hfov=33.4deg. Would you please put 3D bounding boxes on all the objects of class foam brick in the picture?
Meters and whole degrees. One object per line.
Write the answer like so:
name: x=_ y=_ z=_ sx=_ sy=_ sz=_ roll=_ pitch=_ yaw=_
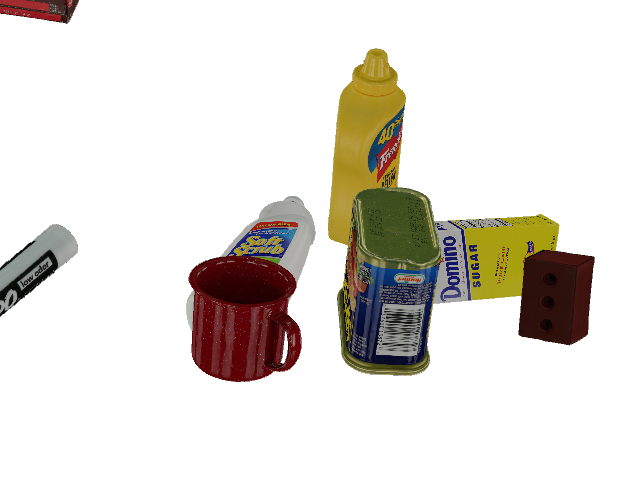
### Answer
foam brick: x=0.220 y=0.052 z=0.996 sx=0.053 sy=0.078 sz=0.051 roll=9 pitch=15 yaw=31

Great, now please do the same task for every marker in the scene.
marker: x=-0.159 y=0.033 z=0.494 sx=0.020 sy=0.020 sz=0.121 roll=0 pitch=34 yaw=39

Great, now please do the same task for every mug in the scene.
mug: x=-0.062 y=0.074 z=0.929 sx=0.117 sy=0.081 sz=0.093 roll=25 pitch=31 yaw=33

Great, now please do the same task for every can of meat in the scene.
can of meat: x=0.044 y=0.024 z=0.693 sx=0.057 sy=0.084 sz=0.102 roll=4 pitch=31 yaw=-4

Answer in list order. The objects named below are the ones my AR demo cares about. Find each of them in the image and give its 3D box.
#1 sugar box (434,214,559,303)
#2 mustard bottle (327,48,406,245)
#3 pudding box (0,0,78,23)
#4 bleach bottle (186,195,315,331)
sugar box: x=0.195 y=0.022 z=1.269 sx=0.176 sy=0.093 sz=0.048 roll=-5 pitch=20 yaw=-24
mustard bottle: x=0.046 y=-0.093 z=1.013 sx=0.058 sy=0.192 sz=0.096 roll=21 pitch=41 yaw=21
pudding box: x=-0.240 y=-0.225 z=0.880 sx=0.090 sy=0.039 sz=0.113 roll=8 pitch=37 yaw=-5
bleach bottle: x=-0.070 y=0.021 z=1.255 sx=0.103 sy=0.068 sz=0.250 roll=4 pitch=33 yaw=13
